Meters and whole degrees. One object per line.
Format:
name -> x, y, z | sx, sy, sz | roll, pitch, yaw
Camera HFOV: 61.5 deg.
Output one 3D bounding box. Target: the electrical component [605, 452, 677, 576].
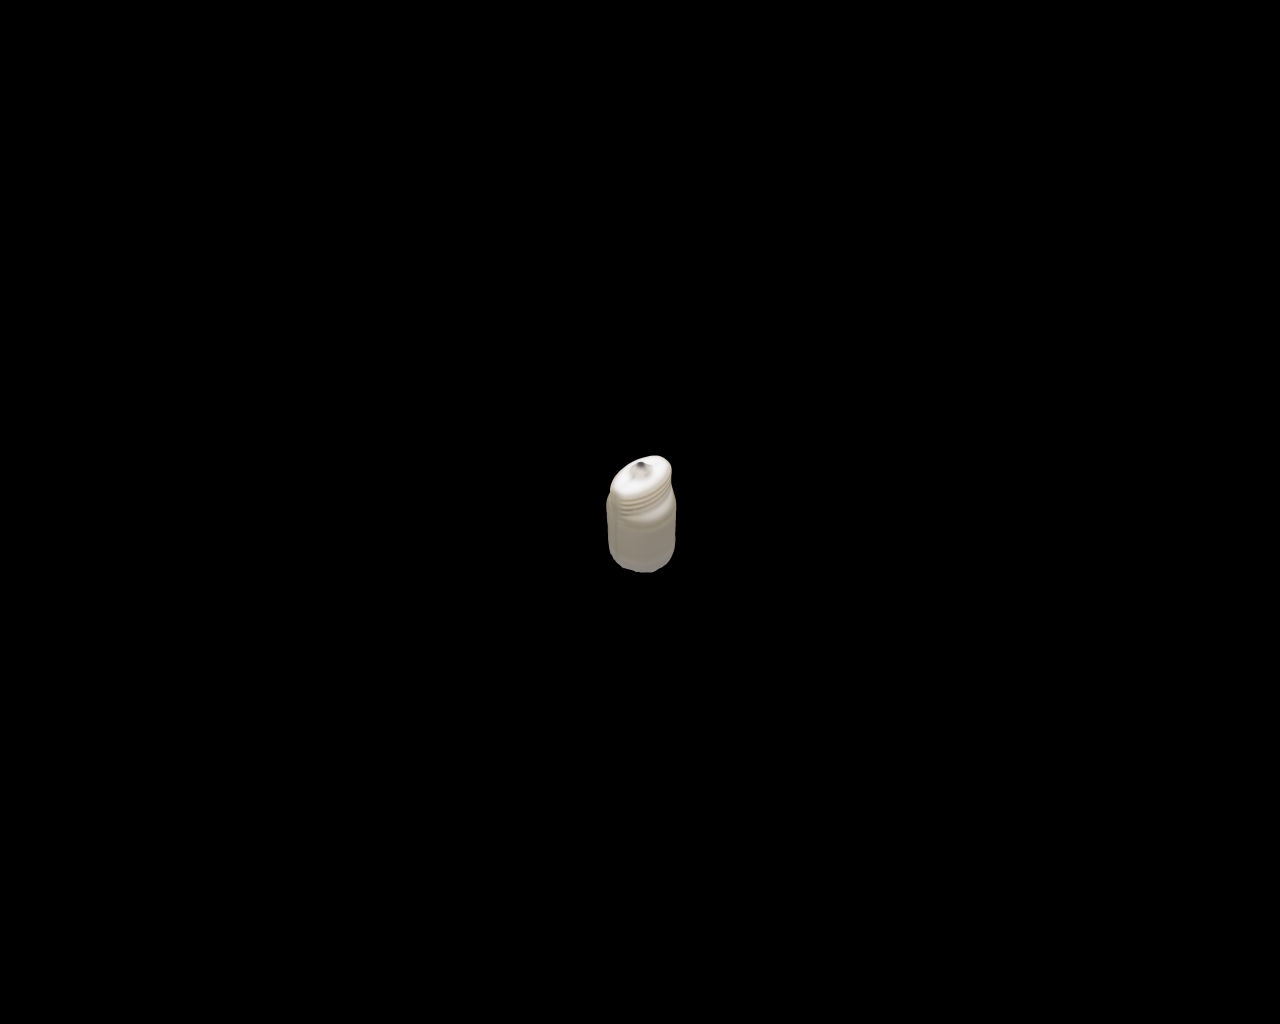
electrical component -> 0.001, -0.003, 0.650 | 0.043, 0.043, 0.080 | 0, -40, 0
